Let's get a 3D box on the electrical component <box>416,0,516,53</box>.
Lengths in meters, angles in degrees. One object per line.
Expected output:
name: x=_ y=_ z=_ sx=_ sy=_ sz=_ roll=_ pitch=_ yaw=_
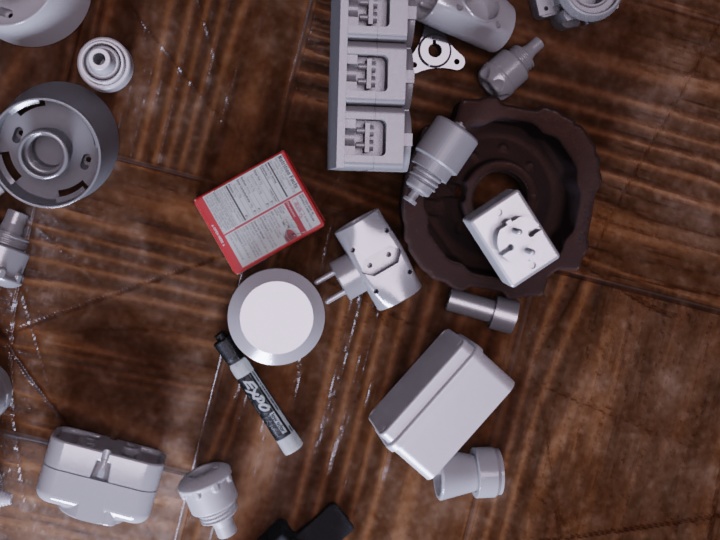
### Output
electrical component: x=0.088 y=-0.232 z=0.906 sx=0.077 sy=0.044 sz=0.079 roll=16 pitch=62 yaw=-29

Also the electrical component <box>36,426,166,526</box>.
electrical component: x=-0.217 y=0.174 z=0.898 sx=0.095 sy=0.054 sz=0.059 roll=16 pitch=92 yaw=-8

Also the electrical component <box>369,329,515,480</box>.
electrical component: x=0.067 y=0.111 z=0.915 sx=0.057 sy=0.078 sz=0.113 roll=42 pitch=88 yaw=-11

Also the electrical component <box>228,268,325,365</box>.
electrical component: x=-0.071 y=0.038 z=0.907 sx=0.080 sy=0.051 sz=0.080 roll=0 pitch=94 yaw=-7

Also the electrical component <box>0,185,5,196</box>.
electrical component: x=-0.320 y=-0.052 z=0.876 sx=0.062 sy=0.048 sz=0.048 roll=-39 pitch=97 yaw=-10

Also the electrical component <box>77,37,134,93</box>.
electrical component: x=-0.207 y=-0.167 z=0.871 sx=0.043 sy=0.062 sz=0.043 roll=0 pitch=94 yaw=-6

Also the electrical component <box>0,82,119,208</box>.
electrical component: x=-0.252 y=-0.101 z=0.882 sx=0.099 sy=0.064 sz=0.099 roll=0 pitch=107 yaw=-1

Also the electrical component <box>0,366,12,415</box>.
electrical component: x=-0.319 y=0.103 z=0.884 sx=0.055 sy=0.047 sz=0.055 roll=0 pitch=94 yaw=-7

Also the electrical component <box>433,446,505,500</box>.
electrical component: x=0.095 y=0.177 z=0.939 sx=0.055 sy=0.045 sz=0.045 roll=-1 pitch=94 yaw=-7

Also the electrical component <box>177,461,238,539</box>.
electrical component: x=-0.124 y=0.198 z=0.916 sx=0.048 sy=0.048 sz=0.062 roll=-21 pitch=103 yaw=-5

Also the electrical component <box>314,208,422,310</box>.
electrical component: x=0.000 y=0.000 z=0.916 sx=0.079 sy=0.043 sz=0.077 roll=-30 pitch=97 yaw=-3

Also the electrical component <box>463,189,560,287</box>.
electrical component: x=0.124 y=-0.025 z=0.857 sx=0.047 sy=0.076 sz=0.065 roll=-34 pitch=97 yaw=-1

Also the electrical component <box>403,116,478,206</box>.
electrical component: x=0.061 y=-0.087 z=0.865 sx=0.040 sy=0.040 sz=0.078 roll=34 pitch=92 yaw=-8

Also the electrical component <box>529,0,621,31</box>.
electrical component: x=0.190 y=-0.237 z=0.915 sx=0.078 sy=0.057 sz=0.058 roll=-15 pitch=96 yaw=-5

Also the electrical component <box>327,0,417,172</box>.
electrical component: x=0.009 y=-0.156 z=0.883 sx=0.062 sy=0.089 sz=0.150 roll=1 pitch=94 yaw=-7

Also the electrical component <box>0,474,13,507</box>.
electrical component: x=-0.330 y=0.186 z=0.890 sx=0.081 sy=0.043 sz=0.043 roll=7 pitch=93 yaw=-8

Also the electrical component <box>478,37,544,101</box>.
electrical component: x=0.133 y=-0.176 z=0.924 sx=0.061 sy=0.035 sz=0.035 roll=-42 pitch=97 yaw=-5

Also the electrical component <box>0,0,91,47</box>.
electrical component: x=-0.276 y=-0.234 z=0.869 sx=0.099 sy=0.064 sz=0.099 roll=0 pitch=89 yaw=6

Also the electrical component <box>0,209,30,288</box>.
electrical component: x=-0.292 y=-0.019 z=0.881 sx=0.048 sy=0.048 sz=0.062 roll=21 pitch=84 yaw=-8
